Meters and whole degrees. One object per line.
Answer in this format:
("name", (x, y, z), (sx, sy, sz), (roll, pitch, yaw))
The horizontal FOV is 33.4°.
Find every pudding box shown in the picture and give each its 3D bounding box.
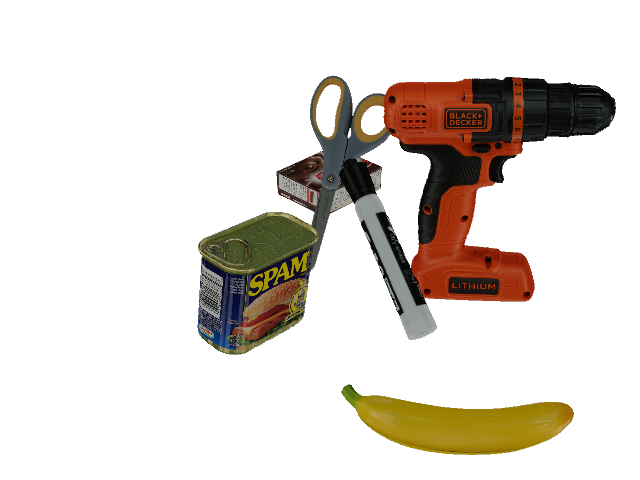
("pudding box", (0.012, -0.080, 1.409), (0.090, 0.039, 0.113), (26, 42, 38))

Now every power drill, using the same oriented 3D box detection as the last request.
("power drill", (0.145, -0.044, 0.886), (0.184, 0.188, 0.057), (2, 22, 8))

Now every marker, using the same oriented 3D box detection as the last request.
("marker", (0.040, 0.003, 0.657), (0.020, 0.121, 0.020), (-20, -18, -7))

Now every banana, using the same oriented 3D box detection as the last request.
("banana", (0.117, 0.147, 0.879), (0.197, 0.037, 0.069), (7, 36, -2))

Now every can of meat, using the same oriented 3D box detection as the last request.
("can of meat", (-0.053, 0.035, 0.871), (0.058, 0.084, 0.101), (29, 36, 32))

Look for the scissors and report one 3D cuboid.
("scissors", (0.030, -0.068, 1.067), (0.096, 0.202, 0.016), (-2, -11, 1))
